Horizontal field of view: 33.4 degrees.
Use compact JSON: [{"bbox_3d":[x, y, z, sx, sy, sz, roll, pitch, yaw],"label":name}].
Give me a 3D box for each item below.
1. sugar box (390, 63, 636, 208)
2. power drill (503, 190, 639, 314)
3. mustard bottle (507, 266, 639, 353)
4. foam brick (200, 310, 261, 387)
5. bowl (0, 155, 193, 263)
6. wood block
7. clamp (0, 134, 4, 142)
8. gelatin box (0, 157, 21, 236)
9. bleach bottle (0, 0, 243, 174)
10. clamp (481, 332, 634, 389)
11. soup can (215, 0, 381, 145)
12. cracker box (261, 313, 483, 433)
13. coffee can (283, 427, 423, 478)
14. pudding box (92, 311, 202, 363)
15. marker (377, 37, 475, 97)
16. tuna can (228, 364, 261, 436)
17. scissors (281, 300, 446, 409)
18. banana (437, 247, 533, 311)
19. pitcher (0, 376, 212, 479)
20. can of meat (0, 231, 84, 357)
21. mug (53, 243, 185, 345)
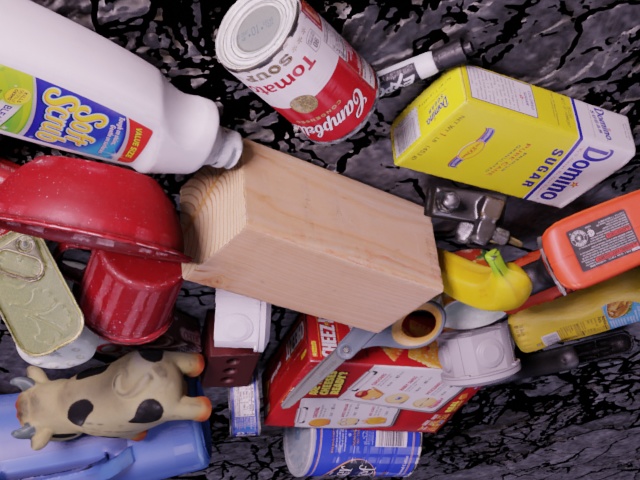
[{"bbox_3d":[0.152,-0.078,0.836,0.176,0.048,0.093,14,146,-28],"label":"sugar box"},{"bbox_3d":[0.243,0.007,0.915,0.184,0.057,0.187,-24,170,-3],"label":"power drill"},{"bbox_3d":[0.288,0.062,1.082,0.192,0.058,0.096,-16,152,15],"label":"mustard bottle"},{"bbox_3d":[-0.094,0.112,1.097,0.053,0.051,0.078,1,148,-13],"label":"foam brick"},{"bbox_3d":[-0.168,-0.025,0.786,0.162,0.055,0.162,10,174,1],"label":"bowl"},{"bbox_3d":[-0.006,0.001,0.893,0.205,0.090,0.091,18,141,-35],"label":"wood block"},{"bbox_3d":[-0.325,-0.064,0.771,0.172,0.039,0.120,-28,142,31],"label":"clamp"},{"bbox_3d":[-0.269,-0.032,0.843,0.089,0.030,0.073,-27,145,31],"label":"gelatin box"},{"bbox_3d":[-0.156,-0.100,0.725,0.250,0.068,0.103,17,144,-37],"label":"bleach bottle"},{"bbox_3d":[0.228,0.141,1.190,0.210,0.036,0.164,-18,170,29],"label":"clamp"},{"bbox_3d":[-0.014,-0.117,0.718,0.069,0.068,0.102,-23,144,25],"label":"soup can"},{"bbox_3d":[0.060,0.144,1.163,0.213,0.072,0.164,6,145,-19],"label":"cracker box"},{"bbox_3d":[0.038,0.230,1.268,0.140,0.103,0.103,5,147,-19],"label":"coffee can"},{"bbox_3d":[-0.186,0.093,1.059,0.090,0.039,0.113,-23,145,26],"label":"pudding box"},{"bbox_3d":[0.054,-0.118,0.776,0.121,0.020,0.020,-20,147,21],"label":"marker"},{"bbox_3d":[-0.083,0.171,1.163,0.033,0.086,0.086,-3,149,-5],"label":"tuna can"},{"bbox_3d":[0.046,0.109,1.025,0.096,0.016,0.202,32,111,8],"label":"scissors"},{"bbox_3d":[0.135,0.030,0.919,0.037,0.069,0.198,-36,-171,-13],"label":"banana"},{"bbox_3d":[-0.246,0.221,1.165,0.243,0.149,0.145,-10,148,-1],"label":"pitcher"},{"bbox_3d":[-0.242,0.046,0.887,0.057,0.102,0.084,-28,-179,-18],"label":"can of meat"},{"bbox_3d":[-0.170,0.026,0.911,0.117,0.093,0.082,19,138,-11],"label":"mug"}]
